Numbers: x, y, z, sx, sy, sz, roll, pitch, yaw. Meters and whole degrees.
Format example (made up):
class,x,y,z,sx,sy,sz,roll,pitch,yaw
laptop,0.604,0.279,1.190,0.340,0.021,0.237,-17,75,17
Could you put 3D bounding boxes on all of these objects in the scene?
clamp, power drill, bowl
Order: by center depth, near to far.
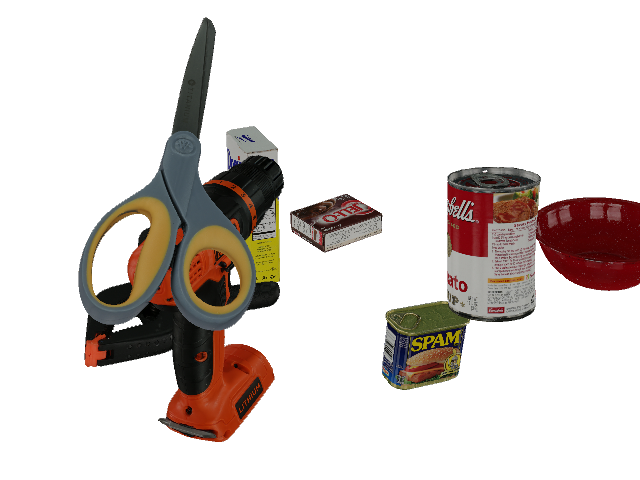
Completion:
class,x,y,z,sx,sy,sz,roll,pitch,yaw
power drill,-0.077,0.044,0.821,0.057,0.188,0.184,11,32,24
clamp,-0.161,0.055,1.024,0.165,0.036,0.209,27,35,25
bowl,0.308,0.009,1.161,0.162,0.055,0.162,-2,27,1

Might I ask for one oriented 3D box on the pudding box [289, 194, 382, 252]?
class,x,y,z,sx,sy,sz,roll,pitch,yaw
pudding box,0.024,-0.027,1.624,0.113,0.039,0.090,-21,33,-30

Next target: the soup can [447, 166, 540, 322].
class,x,y,z,sx,sy,sz,roll,pitch,yaw
soup can,0.128,0.002,0.795,0.068,0.102,0.068,-2,17,0

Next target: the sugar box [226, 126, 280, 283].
class,x,y,z,sx,sy,sz,roll,pitch,yaw
sugar box,-0.083,-0.042,1.306,0.048,0.176,0.093,-11,26,-17

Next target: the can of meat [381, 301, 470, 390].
class,x,y,z,sx,sy,sz,roll,pitch,yaw
can of meat,0.126,0.128,1.301,0.101,0.084,0.057,-8,29,-25

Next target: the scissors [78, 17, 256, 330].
class,x,y,z,sx,sy,sz,roll,pitch,yaw
scissors,-0.059,-0.033,0.568,0.096,0.201,0.016,25,-33,-1
